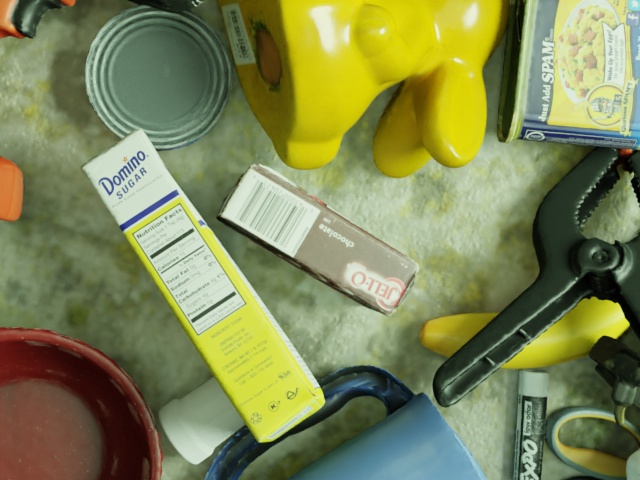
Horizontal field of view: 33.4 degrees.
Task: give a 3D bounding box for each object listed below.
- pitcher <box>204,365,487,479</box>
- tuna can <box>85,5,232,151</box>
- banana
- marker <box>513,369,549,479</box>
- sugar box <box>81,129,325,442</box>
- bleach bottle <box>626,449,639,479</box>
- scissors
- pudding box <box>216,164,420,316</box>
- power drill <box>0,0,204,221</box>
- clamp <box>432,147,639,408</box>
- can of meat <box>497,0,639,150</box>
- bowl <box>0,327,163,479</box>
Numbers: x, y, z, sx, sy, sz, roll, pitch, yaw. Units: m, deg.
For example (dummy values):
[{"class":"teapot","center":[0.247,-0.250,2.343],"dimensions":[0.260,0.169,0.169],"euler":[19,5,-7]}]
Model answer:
[{"class":"pitcher","center":[-0.012,0.192,0.617],"dimensions":[0.243,0.149,0.145],"euler":[-28,109,-2]},{"class":"tuna can","center":[-0.096,-0.096,0.640],"dimensions":[0.086,0.034,0.086],"euler":[0,91,-7]},{"class":"banana","center":[0.162,0.040,0.674],"dimensions":[0.197,0.037,0.070],"euler":[-28,73,-7]},{"class":"marker","center":[0.132,0.143,0.678],"dimensions":[0.020,0.020,0.121],"euler":[4,90,-7]},{"class":"sugar box","center":[-0.063,0.029,0.598],"dimensions":[0.048,0.093,0.176],"euler":[-36,80,-6]},{"class":"bleach bottle","center":[0.303,0.103,0.655],"dimensions":[0.250,0.068,0.102],"euler":[-34,132,-14]},{"class":"scissors","center":[0.230,0.173,0.692],"dimensions":[0.201,0.016,0.096],"euler":[25,90,-6]},{"class":"pudding box","center":[-0.004,0.001,0.625],"dimensions":[0.113,0.090,0.039],"euler":[33,85,-6]},{"class":"power drill","center":[-0.170,-0.109,0.600],"dimensions":[0.184,0.057,0.187],"euler":[23,87,15]},{"class":"clamp","center":[0.158,0.022,0.635],"dimensions":[0.165,0.036,0.210],"euler":[1,57,19]},{"class":"can of meat","center":[0.155,-0.105,0.637],"dimensions":[0.084,0.057,0.102],"euler":[5,96,1]},{"class":"bowl","center":[-0.173,0.129,0.625],"dimensions":[0.162,0.055,0.162],"euler":[0,91,-7]}]
